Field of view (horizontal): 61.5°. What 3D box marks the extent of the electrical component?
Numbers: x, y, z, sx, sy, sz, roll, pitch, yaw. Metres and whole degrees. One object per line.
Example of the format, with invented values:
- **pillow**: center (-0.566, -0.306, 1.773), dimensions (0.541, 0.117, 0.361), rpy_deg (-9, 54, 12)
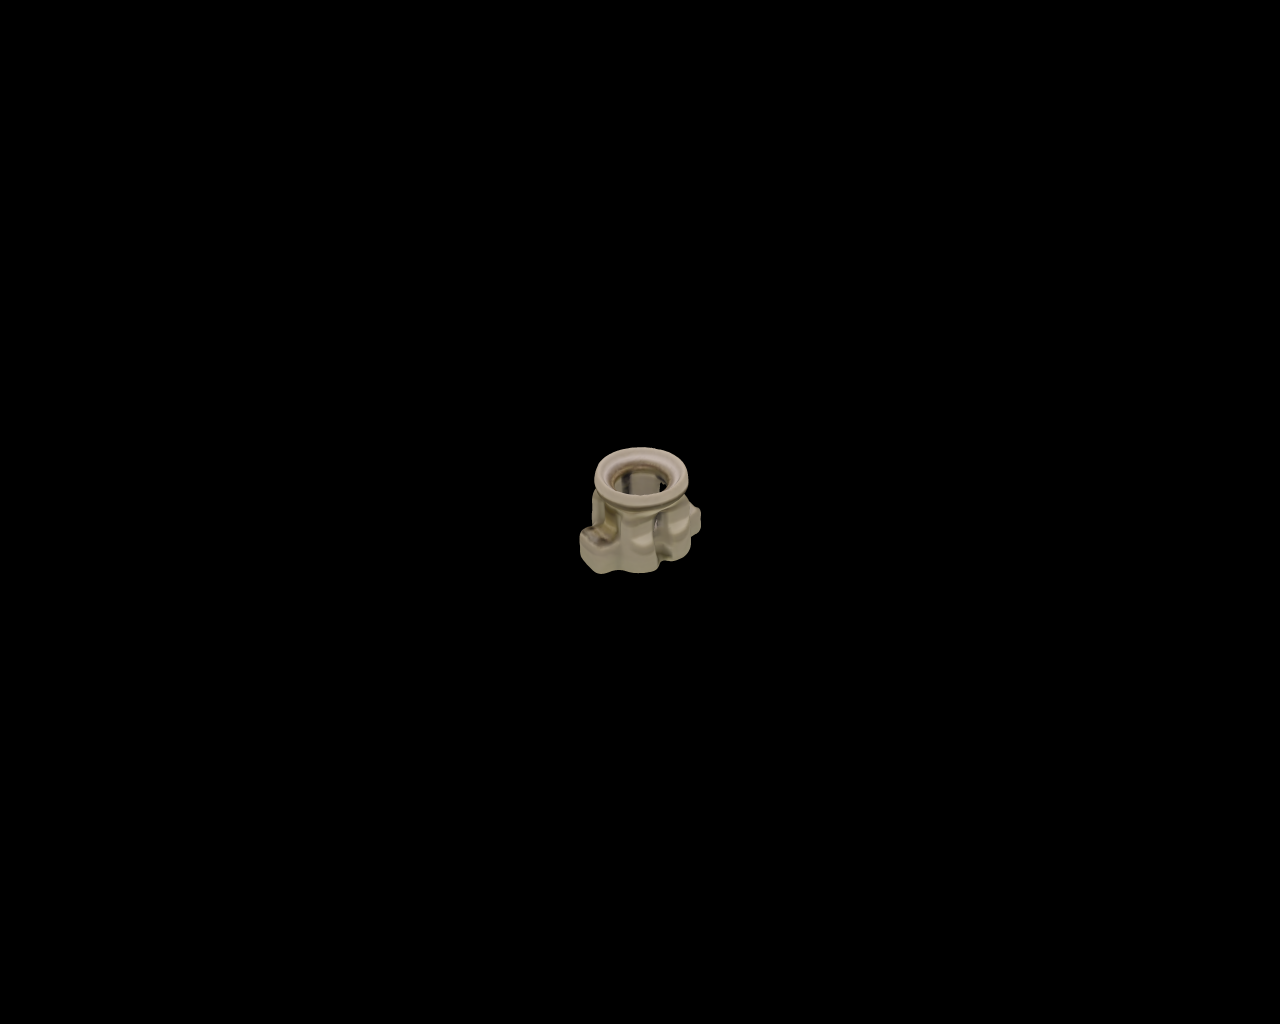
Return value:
- **electrical component**: center (0.001, -0.003, 0.650), dimensions (0.078, 0.056, 0.058), rpy_deg (-21, 41, -26)
